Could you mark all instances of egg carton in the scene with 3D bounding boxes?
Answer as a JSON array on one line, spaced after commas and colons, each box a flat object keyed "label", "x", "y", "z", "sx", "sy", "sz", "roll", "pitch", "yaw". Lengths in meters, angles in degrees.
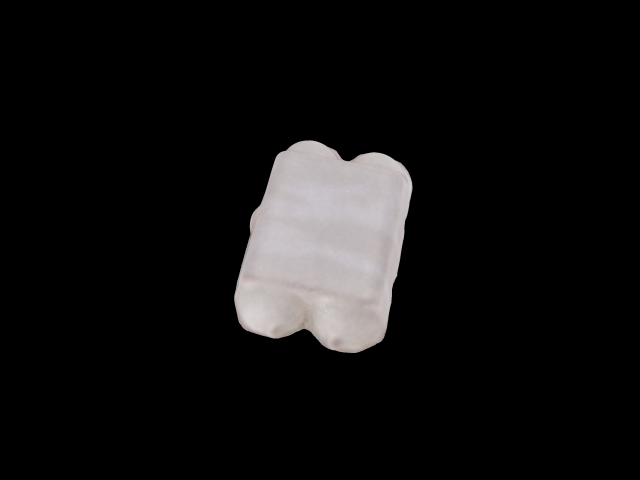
[{"label": "egg carton", "x": 0.004, "y": 0.001, "z": 0.400, "sx": 0.107, "sy": 0.069, "sz": 0.150, "roll": 11, "pitch": 66, "yaw": 5}]
